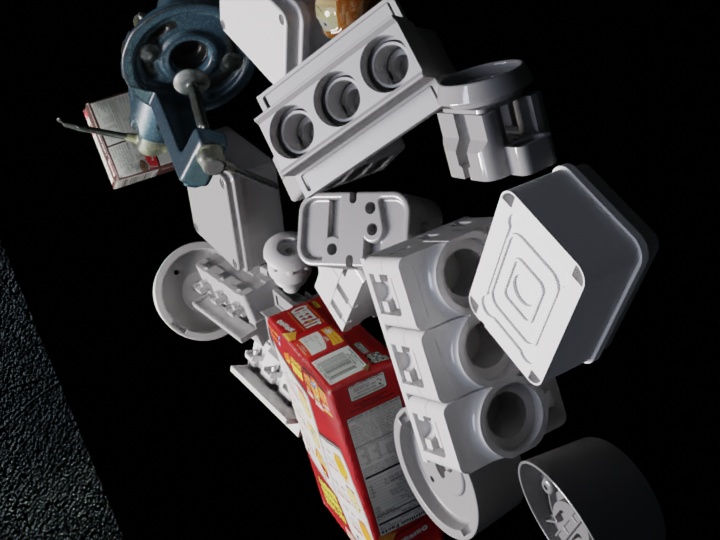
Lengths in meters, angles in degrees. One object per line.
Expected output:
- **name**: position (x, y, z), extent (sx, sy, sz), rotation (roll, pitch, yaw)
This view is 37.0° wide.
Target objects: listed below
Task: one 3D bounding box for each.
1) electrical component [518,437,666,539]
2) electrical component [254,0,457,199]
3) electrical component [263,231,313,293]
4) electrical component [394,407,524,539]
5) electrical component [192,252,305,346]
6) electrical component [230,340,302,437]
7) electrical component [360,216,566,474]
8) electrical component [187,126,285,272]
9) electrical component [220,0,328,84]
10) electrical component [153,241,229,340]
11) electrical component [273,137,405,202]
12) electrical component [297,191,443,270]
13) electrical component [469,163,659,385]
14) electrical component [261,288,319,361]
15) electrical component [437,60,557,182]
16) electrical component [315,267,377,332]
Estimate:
- **electrical component**: position (0.146, 0.158, 0.692), extent (0.099, 0.064, 0.099), rotation (45, 147, 41)
- **electrical component**: position (0.000, -0.111, 0.708), extent (0.121, 0.063, 0.078), rotation (-32, 79, 30)
- **electrical component**: position (-0.066, -0.003, 1.015), extent (0.048, 0.048, 0.062), rotation (52, 157, 31)
- **electrical component**: position (0.080, 0.142, 0.815), extent (0.108, 0.060, 0.108), rotation (45, 147, 41)
- **electrical component**: position (-0.118, 0.022, 1.093), extent (0.121, 0.079, 0.063), rotation (27, 144, 55)
- **electrical component**: position (-0.067, 0.110, 1.083), extent (0.121, 0.079, 0.063), rotation (34, 117, 51)
- **electrical component**: position (0.072, 0.048, 0.719), extent (0.062, 0.089, 0.150), rotation (3, 113, 63)
- **electrical component**: position (-0.124, -0.071, 1.061), extent (0.109, 0.056, 0.108), rotation (39, 143, 47)
- **electrical component**: position (-0.059, -0.196, 0.824), extent (0.113, 0.057, 0.078), rotation (50, 150, 35)
- **electrical component**: position (-0.178, 0.024, 1.194), extent (0.108, 0.108, 0.060), rotation (70, 162, -4)
- **electrical component**: position (-0.024, -0.104, 0.797), extent (0.075, 0.083, 0.047), rotation (65, 155, 7)
- **electrical component**: position (0.010, -0.027, 0.785), extent (0.095, 0.059, 0.053), rotation (2, 88, 33)
- **electrical component**: position (0.117, 0.003, 0.631), extent (0.078, 0.057, 0.113), rotation (53, 151, 30)
- **electrical component**: position (-0.053, 0.055, 1.013), extent (0.042, 0.064, 0.081), rotation (37, 141, 52)
- **electrical component**: position (0.078, -0.089, 0.635), extent (0.078, 0.058, 0.057), rotation (18, 129, 59)
- **electrical component**: position (0.000, 0.000, 0.874), extent (0.055, 0.050, 0.089), rotation (57, 153, 21)
